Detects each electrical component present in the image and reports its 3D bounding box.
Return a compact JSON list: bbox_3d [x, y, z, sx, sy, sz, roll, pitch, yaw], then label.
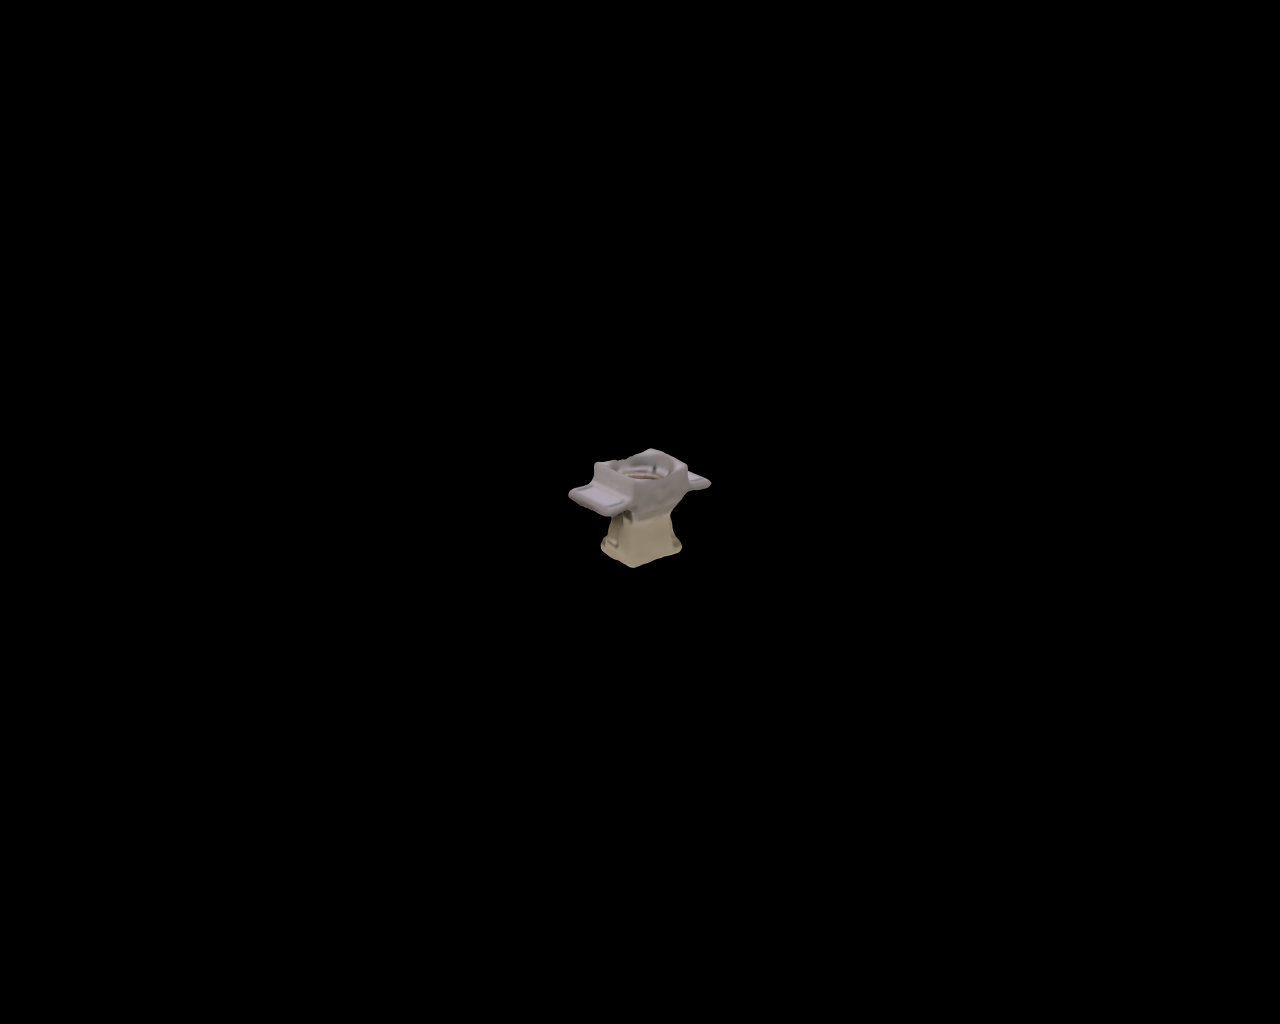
[{"bbox_3d":[0.001,-0.003,0.650,0.081,0.063,0.042,-16,27,-34],"label":"electrical component"}]
